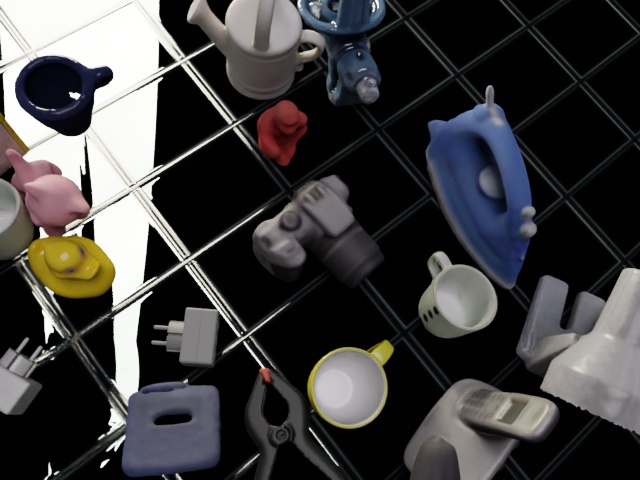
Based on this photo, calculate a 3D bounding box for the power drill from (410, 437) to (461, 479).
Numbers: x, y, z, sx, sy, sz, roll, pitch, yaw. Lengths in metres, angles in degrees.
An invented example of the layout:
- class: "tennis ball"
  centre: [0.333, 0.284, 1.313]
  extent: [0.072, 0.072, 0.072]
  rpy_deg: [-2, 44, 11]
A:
- class: "power drill"
  centre: [0.089, 0.320, 0.589]
  extent: [0.075, 0.208, 0.229]
  rpy_deg: [6, 72, -6]

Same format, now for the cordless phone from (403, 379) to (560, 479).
- class: "cordless phone"
  centre: [0.182, 0.227, 0.644]
  extent: [0.094, 0.185, 0.148]
  rpy_deg: [39, 72, 5]

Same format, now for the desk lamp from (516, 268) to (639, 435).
- class: "desk lamp"
  centre: [0.324, 0.125, 0.682]
  extent: [0.118, 0.213, 0.203]
  rpy_deg: [24, 71, -1]

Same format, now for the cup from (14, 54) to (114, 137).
- class: "cup"
  centre: [-0.318, -0.181, 0.740]
  extent: [0.118, 0.095, 0.091]
  rpy_deg: [-27, 79, -15]

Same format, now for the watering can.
- class: "watering can"
  centre: [-0.082, -0.276, 0.752]
  extent: [0.173, 0.194, 0.101]
  rpy_deg: [-12, 75, -12]

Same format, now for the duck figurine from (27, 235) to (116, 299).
- class: "duck figurine"
  centre: [-0.303, 0.024, 0.684]
  extent: [0.104, 0.086, 0.077]
  rpy_deg: [24, 71, -1]

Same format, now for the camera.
- class: "camera"
  centre: [0.007, 0.003, 0.730]
  extent: [0.143, 0.100, 0.137]
  rpy_deg: [-41, 83, -17]

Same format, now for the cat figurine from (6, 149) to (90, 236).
- class: "cat figurine"
  centre: [-0.329, -0.058, 0.688]
  extent: [0.067, 0.117, 0.128]
  rpy_deg: [-41, 83, -17]

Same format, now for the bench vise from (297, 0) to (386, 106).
- class: "bench vise"
  centre: [0.053, -0.297, 0.765]
  extent: [0.122, 0.219, 0.207]
  rpy_deg: [-31, 80, -16]

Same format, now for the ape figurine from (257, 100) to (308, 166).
- class: "ape figurine"
  centre: [-0.050, -0.155, 0.774]
  extent: [0.078, 0.092, 0.076]
  rpy_deg: [-28, 79, -15]

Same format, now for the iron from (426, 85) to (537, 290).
- class: "iron"
  centre: [0.238, -0.070, 0.766]
  extent: [0.119, 0.141, 0.258]
  rpy_deg: [-14, 76, -12]

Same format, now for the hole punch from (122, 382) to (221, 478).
- class: "hole punch"
  centre: [-0.166, 0.212, 0.645]
  extent: [0.109, 0.091, 0.101]
  rpy_deg: [-3, 74, -9]
